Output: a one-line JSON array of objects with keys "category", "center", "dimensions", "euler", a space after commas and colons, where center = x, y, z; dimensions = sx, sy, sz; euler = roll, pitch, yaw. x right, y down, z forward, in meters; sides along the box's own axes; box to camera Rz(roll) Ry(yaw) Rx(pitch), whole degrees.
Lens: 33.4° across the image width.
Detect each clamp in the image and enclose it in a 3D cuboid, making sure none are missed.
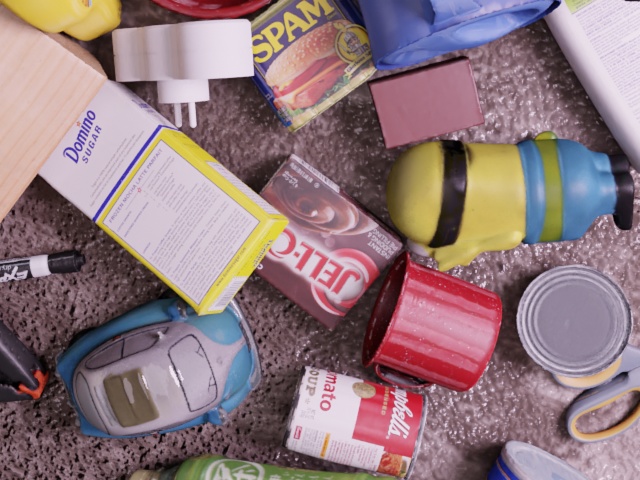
[{"category": "clamp", "center": [-0.323, 0.085, 0.854], "dimensions": [0.210, 0.036, 0.165], "euler": [29, 120, -10]}]

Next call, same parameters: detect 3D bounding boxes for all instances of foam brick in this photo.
[{"category": "foam brick", "center": [0.079, -0.104, 0.797], "dimensions": [0.078, 0.053, 0.051], "euler": [-14, 99, 5]}]

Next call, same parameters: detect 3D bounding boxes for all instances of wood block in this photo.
[{"category": "wood block", "center": [-0.256, -0.071, 0.785], "dimensions": [0.090, 0.091, 0.206], "euler": [35, 96, -25]}]

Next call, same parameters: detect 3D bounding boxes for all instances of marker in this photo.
[{"category": "marker", "center": [-0.247, 0.024, 0.856], "dimensions": [0.121, 0.020, 0.020], "euler": [-8, 100, 4]}]

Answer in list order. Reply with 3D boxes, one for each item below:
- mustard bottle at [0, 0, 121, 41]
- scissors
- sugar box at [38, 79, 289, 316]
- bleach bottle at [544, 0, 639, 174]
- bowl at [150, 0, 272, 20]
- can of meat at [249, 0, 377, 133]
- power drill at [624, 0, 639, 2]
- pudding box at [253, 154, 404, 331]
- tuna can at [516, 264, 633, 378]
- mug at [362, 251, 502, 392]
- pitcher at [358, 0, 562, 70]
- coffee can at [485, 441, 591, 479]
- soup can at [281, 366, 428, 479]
[{"category": "mustard bottle", "center": [-0.190, -0.188, 0.726], "dimensions": [0.058, 0.191, 0.096], "euler": [-23, 96, 5]}, {"category": "scissors", "center": [0.267, 0.081, 0.838], "dimensions": [0.202, 0.016, 0.096], "euler": [-40, 95, 9]}, {"category": "sugar box", "center": [-0.120, -0.033, 0.804], "dimensions": [0.176, 0.048, 0.093], "euler": [41, 100, 15]}, {"category": "bleach bottle", "center": [0.214, -0.176, 0.773], "dimensions": [0.102, 0.068, 0.251], "euler": [-30, 95, 6]}, {"category": "bowl", "center": [-0.073, -0.241, 0.776], "dimensions": [0.162, 0.055, 0.162], "euler": [1, 98, 8]}, {"category": "can of meat", "center": [-0.008, -0.141, 0.794], "dimensions": [0.102, 0.057, 0.084], "euler": [-35, 99, 9]}, {"category": "power drill", "center": [0.279, -0.171, 0.726], "dimensions": [0.187, 0.184, 0.057], "euler": [43, 142, -11]}, {"category": "pudding box", "center": [-0.005, 0.001, 0.827], "dimensions": [0.113, 0.039, 0.090], "euler": [38, 101, -3]}, {"category": "tuna can", "center": [0.194, 0.062, 0.819], "dimensions": [0.086, 0.033, 0.086], "euler": [-1, 85, 10]}, {"category": "mug", "center": [0.082, 0.074, 0.817], "dimensions": [0.081, 0.093, 0.117], "euler": [20, 127, -5]}, {"category": "pitcher", "center": [0.064, -0.247, 0.718], "dimensions": [0.144, 0.149, 0.243], "euler": [-19, 91, -31]}, {"category": "coffee can", "center": [0.154, 0.243, 0.829], "dimensions": [0.103, 0.103, 0.140], "euler": [28, 101, -2]}, {"category": "soup can", "center": [0.027, 0.142, 0.836], "dimensions": [0.102, 0.068, 0.068], "euler": [14, 101, 1]}]
